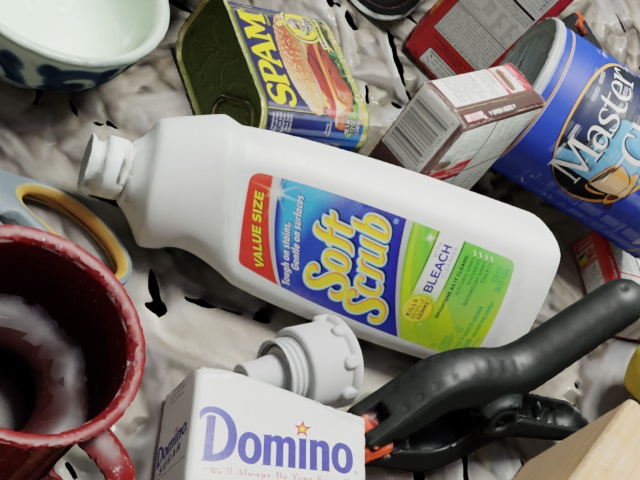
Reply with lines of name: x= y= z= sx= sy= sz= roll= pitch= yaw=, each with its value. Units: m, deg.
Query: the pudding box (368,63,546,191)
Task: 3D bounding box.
pudding box: x=0.069 y=-0.049 z=0.632 sx=0.089 sy=0.114 sz=0.039 roll=-21 pitch=68 yaw=-46

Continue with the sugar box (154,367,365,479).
sugar box: x=-0.028 y=0.146 z=0.454 sx=0.093 sy=0.048 sz=0.176 roll=22 pitch=48 yaw=-23

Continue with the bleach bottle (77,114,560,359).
bleach bottle: x=-0.004 y=0.001 z=0.562 sx=0.250 sy=0.103 sz=0.068 roll=16 pitch=22 yaw=-20

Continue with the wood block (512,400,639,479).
wood block: x=0.110 y=0.176 z=0.504 sx=0.090 sy=0.091 sz=0.205 roll=50 pitch=42 yaw=6

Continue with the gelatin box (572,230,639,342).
gelatin box: x=0.226 y=0.036 z=0.750 sx=0.089 sy=0.030 sz=0.073 roll=15 pitch=48 yaw=-27

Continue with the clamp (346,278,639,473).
clamp: x=0.094 y=0.074 z=0.554 sx=0.171 sy=0.120 sz=0.039 roll=-8 pitch=38 yaw=-30

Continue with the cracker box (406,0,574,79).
cracker box: x=0.172 y=-0.213 z=0.765 sx=0.072 sy=0.214 sz=0.164 roll=45 pitch=42 yaw=-2

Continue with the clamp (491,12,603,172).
clamp: x=0.208 y=-0.094 z=0.832 sx=0.164 sy=0.036 sz=0.210 roll=29 pitch=47 yaw=-16

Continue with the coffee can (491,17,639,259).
coffee can: x=0.180 y=-0.065 z=0.701 sx=0.140 sy=0.103 sz=0.102 roll=30 pitch=44 yaw=-11

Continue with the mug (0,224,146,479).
mug: x=-0.119 y=0.063 z=0.420 sx=0.117 sy=0.082 sz=0.093 roll=46 pitch=42 yaw=1

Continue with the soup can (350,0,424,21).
soup can: x=0.065 y=-0.213 z=0.791 sx=0.068 sy=0.069 sz=0.102 roll=42 pitch=42 yaw=-3

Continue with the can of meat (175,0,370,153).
can of meat: x=-0.027 y=-0.090 z=0.632 sx=0.083 sy=0.058 sz=0.102 roll=1 pitch=57 yaw=-40

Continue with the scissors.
scissors: x=-0.179 y=-0.028 z=0.493 sx=0.201 sy=0.016 sz=0.096 roll=36 pitch=41 yaw=-10

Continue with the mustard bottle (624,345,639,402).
mustard bottle: x=0.234 y=0.096 z=0.636 sx=0.096 sy=0.058 sz=0.191 roll=20 pitch=8 yaw=-2
